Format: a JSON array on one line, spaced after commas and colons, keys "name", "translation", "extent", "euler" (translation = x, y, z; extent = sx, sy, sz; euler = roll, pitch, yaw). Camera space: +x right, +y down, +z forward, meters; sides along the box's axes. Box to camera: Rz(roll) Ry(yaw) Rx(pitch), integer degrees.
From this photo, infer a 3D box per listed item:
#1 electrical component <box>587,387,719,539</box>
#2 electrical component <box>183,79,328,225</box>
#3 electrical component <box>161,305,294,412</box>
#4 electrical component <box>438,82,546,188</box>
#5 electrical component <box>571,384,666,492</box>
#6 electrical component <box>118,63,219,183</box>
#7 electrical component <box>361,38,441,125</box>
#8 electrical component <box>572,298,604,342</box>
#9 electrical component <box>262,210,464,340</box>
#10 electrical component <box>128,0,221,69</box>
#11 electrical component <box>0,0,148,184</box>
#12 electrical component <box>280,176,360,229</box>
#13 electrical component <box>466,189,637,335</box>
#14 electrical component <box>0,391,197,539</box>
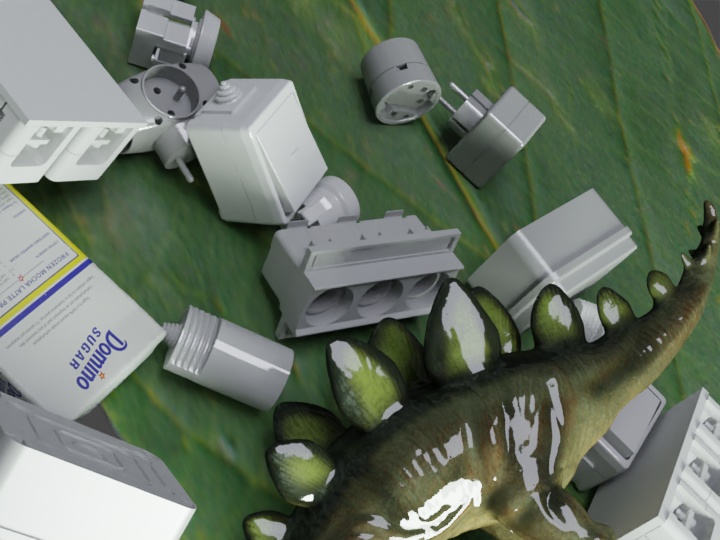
[{"name": "electrical component", "translation": [0.210, 0.162, 0.733], "extent": [0.062, 0.089, 0.150], "euler": [45, 38, 0]}, {"name": "electrical component", "translation": [-0.068, -0.085, 0.722], "extent": [0.061, 0.061, 0.096], "euler": [-57, 141, -40]}, {"name": "electrical component", "translation": [-0.087, 0.053, 0.670], "extent": [0.081, 0.043, 0.043], "euler": [26, 52, -15]}, {"name": "electrical component", "translation": [0.096, -0.119, 0.867], "extent": [0.077, 0.065, 0.047], "euler": [42, 50, -2]}, {"name": "electrical component", "translation": [0.170, 0.110, 0.777], "extent": [0.062, 0.061, 0.096], "euler": [45, 50, 0]}, {"name": "electrical component", "translation": [-0.127, -0.096, 0.735], "extent": [0.077, 0.044, 0.079], "euler": [-27, 82, -38]}, {"name": "electrical component", "translation": [0.031, -0.151, 0.857], "extent": [0.055, 0.055, 0.047], "euler": [-4, 61, -32]}, {"name": "electrical component", "translation": [0.184, 0.050, 0.833], "extent": [0.081, 0.043, 0.043], "euler": [20, 54, -20]}, {"name": "electrical component", "translation": [0.000, 0.000, 0.736], "extent": [0.121, 0.078, 0.063], "euler": [-8, 47, -34]}, {"name": "electrical component", "translation": [-0.133, -0.169, 0.776], "extent": [0.055, 0.048, 0.066], "euler": [15, 55, -14]}, {"name": "electrical component", "translation": [-0.232, -0.136, 0.654], "extent": [0.186, 0.060, 0.105], "euler": [51, 24, 12]}, {"name": "electrical component", "translation": [-0.030, -0.039, 0.764], "extent": [0.046, 0.040, 0.040], "euler": [-36, 84, -34]}, {"name": "electrical component", "translation": [0.148, -0.005, 0.822], "extent": [0.113, 0.078, 0.057], "euler": [-28, 76, -39]}, {"name": "electrical component", "translation": [-0.152, 0.116, 0.550], "extent": [0.113, 0.078, 0.057], "euler": [30, 89, -32]}]
